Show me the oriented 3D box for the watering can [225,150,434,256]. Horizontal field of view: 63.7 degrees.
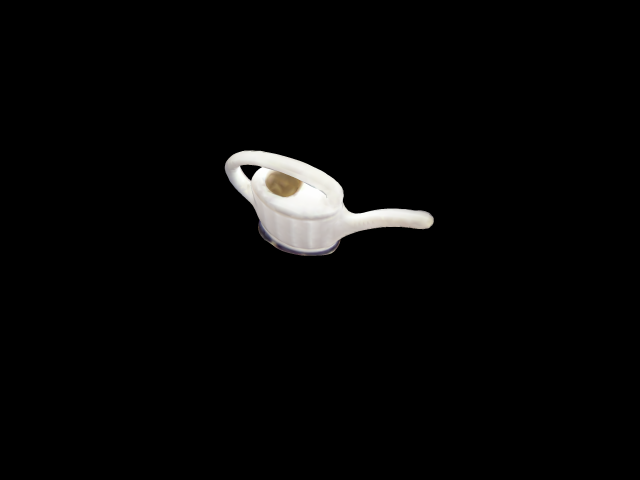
[{"bbox_3d":[0.003,-0.043,0.850,0.349,0.106,0.219,22,-26,11],"label":"watering can"}]
